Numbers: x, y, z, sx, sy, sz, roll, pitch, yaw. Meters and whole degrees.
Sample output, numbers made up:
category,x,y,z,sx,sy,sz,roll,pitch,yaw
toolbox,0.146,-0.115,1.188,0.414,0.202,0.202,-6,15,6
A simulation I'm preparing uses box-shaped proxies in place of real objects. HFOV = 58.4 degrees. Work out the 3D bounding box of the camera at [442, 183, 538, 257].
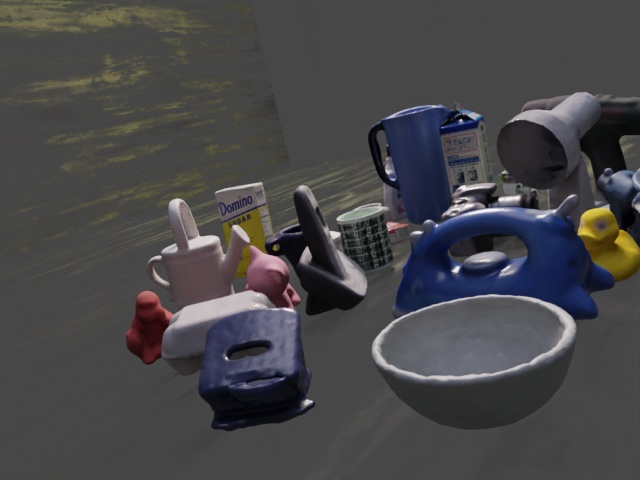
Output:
category,x,y,z,sx,sy,sz,roll,pitch,yaw
camera,0.286,-0.043,0.955,0.136,0.101,0.143,-6,14,30

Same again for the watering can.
category,x,y,z,sx,sy,sz,roll,pitch,yaw
watering can,-0.206,0.023,0.962,0.173,0.194,0.100,-17,13,-17

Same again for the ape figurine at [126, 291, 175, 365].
category,x,y,z,sx,sy,sz,roll,pitch,yaw
ape figurine,-0.237,0.117,0.807,0.078,0.092,0.076,-16,12,-10

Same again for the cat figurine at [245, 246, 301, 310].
category,x,y,z,sx,sy,sz,roll,pitch,yaw
cat figurine,-0.073,0.059,0.835,0.067,0.118,0.128,-13,12,1

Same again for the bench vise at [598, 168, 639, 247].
category,x,y,z,sx,sy,sz,roll,pitch,yaw
bench vise,0.426,-0.089,0.726,0.122,0.220,0.206,-20,14,-30

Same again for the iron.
category,x,y,z,sx,sy,sz,roll,pitch,yaw
iron,0.179,0.028,0.646,0.257,0.141,0.119,-4,15,38

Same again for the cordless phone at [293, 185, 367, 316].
category,x,y,z,sx,sy,sz,roll,pitch,yaw
cordless phone,0.008,0.003,0.842,0.094,0.185,0.147,-12,12,6

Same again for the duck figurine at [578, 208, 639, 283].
category,x,y,z,sx,sy,sz,roll,pitch,yaw
duck figurine,0.353,0.001,0.714,0.105,0.086,0.077,-21,14,-31

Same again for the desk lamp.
category,x,y,z,sx,sy,sz,roll,pitch,yaw
desk lamp,0.392,-0.118,0.911,0.204,0.214,0.117,-21,14,-31

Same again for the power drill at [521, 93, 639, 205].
category,x,y,z,sx,sy,sz,roll,pitch,yaw
power drill,0.484,-0.162,1.027,0.228,0.208,0.076,-2,17,43

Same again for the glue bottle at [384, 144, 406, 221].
category,x,y,z,sx,sy,sz,roll,pitch,yaw
glue bottle,0.174,-0.135,1.326,0.078,0.173,0.037,-23,16,-39

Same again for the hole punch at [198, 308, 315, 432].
category,x,y,z,sx,sy,sz,roll,pitch,yaw
hole punch,-0.064,0.127,0.579,0.108,0.091,0.101,-12,12,6

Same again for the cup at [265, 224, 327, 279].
category,x,y,z,sx,sy,sz,roll,pitch,yaw
cup,-0.034,0.027,0.996,0.118,0.095,0.091,-19,13,-26

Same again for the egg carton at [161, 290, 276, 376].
category,x,y,z,sx,sy,sz,roll,pitch,yaw
egg carton,-0.127,0.118,0.738,0.150,0.069,0.107,-14,12,-4

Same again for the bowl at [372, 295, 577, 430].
category,x,y,z,sx,sy,sz,roll,pitch,yaw
bowl,0.132,0.110,0.484,0.167,0.075,0.167,-13,12,3
